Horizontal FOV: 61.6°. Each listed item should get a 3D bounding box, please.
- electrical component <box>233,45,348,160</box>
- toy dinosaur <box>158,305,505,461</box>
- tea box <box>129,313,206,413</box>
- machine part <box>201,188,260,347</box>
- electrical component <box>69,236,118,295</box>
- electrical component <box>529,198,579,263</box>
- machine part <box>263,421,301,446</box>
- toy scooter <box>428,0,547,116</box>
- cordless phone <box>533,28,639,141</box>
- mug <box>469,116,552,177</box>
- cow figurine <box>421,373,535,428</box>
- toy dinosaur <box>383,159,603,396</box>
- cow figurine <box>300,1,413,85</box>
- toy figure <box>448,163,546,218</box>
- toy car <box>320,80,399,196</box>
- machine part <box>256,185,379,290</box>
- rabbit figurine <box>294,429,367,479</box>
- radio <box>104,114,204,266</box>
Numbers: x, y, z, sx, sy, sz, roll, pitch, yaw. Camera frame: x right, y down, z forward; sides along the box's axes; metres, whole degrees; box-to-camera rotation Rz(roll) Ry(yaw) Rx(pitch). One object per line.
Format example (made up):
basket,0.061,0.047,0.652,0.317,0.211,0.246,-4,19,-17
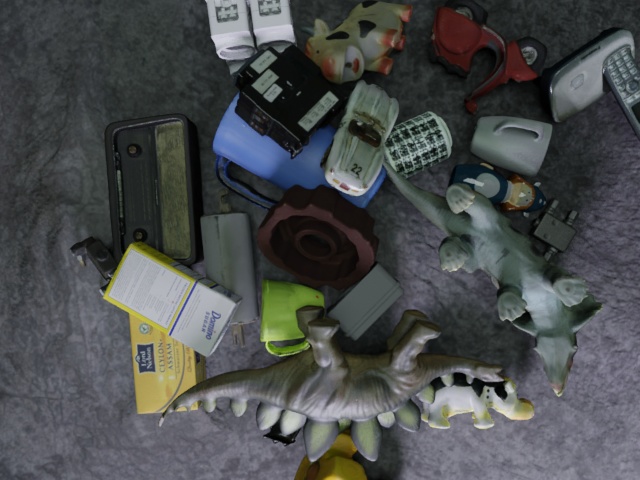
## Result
electrical component,-0.047,-0.192,0.719,0.134,0.058,0.115,42,64,-1
toy dinosaur,0.011,0.195,0.735,0.472,0.105,0.198,1,95,4
tea box,-0.234,0.174,0.835,0.098,0.068,0.169,-6,91,2
machine part,-0.139,0.043,0.828,0.079,0.079,0.243,-7,90,2
electrical component,-0.345,0.041,0.841,0.045,0.078,0.102,-37,94,-22
electrical component,0.362,-0.013,0.839,0.063,0.021,0.094,30,93,0
machine part,-0.035,0.258,0.844,0.084,0.039,0.139,29,89,-3
toy scooter,0.235,-0.274,0.820,0.184,0.075,0.135,36,110,9
cordless phone,0.428,-0.206,0.811,0.146,0.089,0.184,-34,93,1
mug,0.283,-0.148,0.805,0.107,0.109,0.080,15,83,13
cow figurine,0.239,0.233,0.823,0.167,0.068,0.098,-3,84,1
toy dinosaur,0.259,0.023,0.786,0.131,0.192,0.405,-42,74,13
cow figurine,0.051,-0.289,0.781,0.127,0.085,0.195,17,47,14
toy figure,0.277,-0.075,0.827,0.155,0.058,0.064,15,123,0
toy car,0.059,-0.146,0.741,0.073,0.056,0.202,27,56,-11
machine part,-0.002,-0.002,0.785,0.179,0.179,0.056,23,50,2
rabbit figurine,0.049,0.391,0.807,0.173,0.122,0.162,30,94,-17
radio,-0.254,-0.073,0.833,0.131,0.073,0.229,-4,90,2
